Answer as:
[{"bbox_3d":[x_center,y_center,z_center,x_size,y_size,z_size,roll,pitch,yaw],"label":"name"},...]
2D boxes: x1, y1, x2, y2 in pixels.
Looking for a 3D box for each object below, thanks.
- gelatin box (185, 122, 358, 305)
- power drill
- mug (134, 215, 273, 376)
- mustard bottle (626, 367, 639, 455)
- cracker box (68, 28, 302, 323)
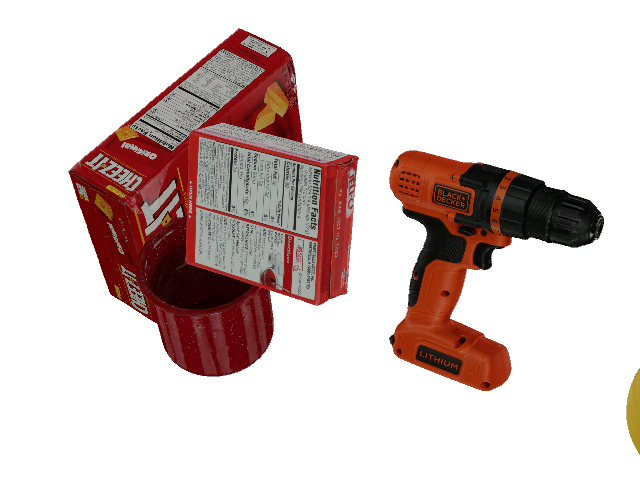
[{"bbox_3d":[-0.026,-0.015,0.539,0.089,0.073,0.030,16,23,30],"label":"gelatin box"},{"bbox_3d":[0.136,0.028,0.899,0.185,0.188,0.057,19,25,31],"label":"power drill"},{"bbox_3d":[-0.081,0.033,0.752,0.093,0.081,0.117,-23,50,-16],"label":"mug"},{"bbox_3d":[0.212,0.102,0.555,0.096,0.058,0.191,-2,37,3],"label":"mustard bottle"},{"bbox_3d":[-0.104,-0.055,0.934,0.072,0.164,0.213,28,57,25],"label":"cracker box"}]
